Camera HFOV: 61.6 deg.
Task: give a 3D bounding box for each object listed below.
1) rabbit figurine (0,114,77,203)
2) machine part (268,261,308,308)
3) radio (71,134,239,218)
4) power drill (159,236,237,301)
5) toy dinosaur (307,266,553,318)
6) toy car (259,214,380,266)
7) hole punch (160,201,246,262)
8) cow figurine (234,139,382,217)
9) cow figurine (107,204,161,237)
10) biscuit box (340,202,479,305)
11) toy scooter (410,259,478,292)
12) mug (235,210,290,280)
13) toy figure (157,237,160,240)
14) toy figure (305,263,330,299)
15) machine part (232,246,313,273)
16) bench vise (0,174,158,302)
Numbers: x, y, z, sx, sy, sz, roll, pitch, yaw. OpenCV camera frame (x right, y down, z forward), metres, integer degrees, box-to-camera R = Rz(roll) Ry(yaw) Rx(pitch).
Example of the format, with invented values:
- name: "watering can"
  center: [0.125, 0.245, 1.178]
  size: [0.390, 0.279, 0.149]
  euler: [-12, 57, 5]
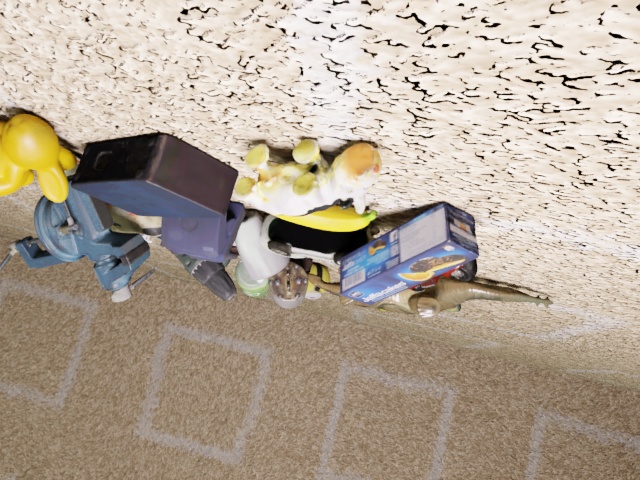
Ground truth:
- name: "rabbit figurine"
  center: [-0.425, -0.114, 0.751]
  size: [0.173, 0.122, 0.162]
  euler: [-18, 145, 32]
- name: "machine part"
  center: [-0.063, 0.093, 1.077]
  size: [0.079, 0.079, 0.243]
  euler: [14, 169, 1]
- name: "radio"
  center: [-0.238, -0.085, 0.757]
  size: [0.230, 0.073, 0.131]
  euler: [2, 162, 41]
- name: "power drill"
  center: [-0.242, 0.035, 1.107]
  size: [0.232, 0.086, 0.207]
  euler: [46, -176, 3]
- name: "toy dinosaur"
  center: [0.196, 0.096, 1.030]
  size: [0.472, 0.105, 0.198]
  euler: [5, 172, 20]
- name: "toy car"
  center: [-0.002, -0.003, 0.850]
  size: [0.202, 0.073, 0.056]
  euler: [9, 164, 22]
- name: "hole punch"
  center: [-0.194, -0.032, 0.865]
  size: [0.142, 0.116, 0.092]
  euler: [11, 159, 15]
- name: "cow figurine"
  center: [-0.001, -0.059, 0.586]
  size: [0.168, 0.068, 0.098]
  euler: [1, 159, 31]
- name: "cow figurine"
  center: [-0.342, -0.045, 0.981]
  size: [0.195, 0.085, 0.127]
  euler: [5, 144, 34]
- name: "biscuit box"
  center: [0.111, 0.025, 0.716]
  size: [0.062, 0.059, 0.203]
  euler: [22, 145, -32]
- name: "toy scooter"
  center: [0.141, 0.030, 0.838]
  size: [0.135, 0.075, 0.184]
  euler: [20, 164, -22]
- name: "mug"
  center: [-0.110, 0.000, 0.947]
  size: [0.081, 0.107, 0.110]
  euler: [-23, -156, 1]
- name: "toy figure"
  center: [-0.331, -0.016, 1.222]
  size: [0.058, 0.064, 0.154]
  euler: [-25, 161, 2]
- name: "toy figure"
  center: [-0.057, 0.079, 1.279]
  size: [0.180, 0.089, 0.082]
  euler: [30, -169, -22]
- name: "machine part"
  center: [-0.101, 0.021, 1.121]
  size: [0.179, 0.056, 0.179]
  euler: [15, 168, 3]
- name: "bench vise"
  center: [-0.410, 0.010, 0.894]
  size: [0.241, 0.129, 0.223]
  euler: [-12, 120, 19]
